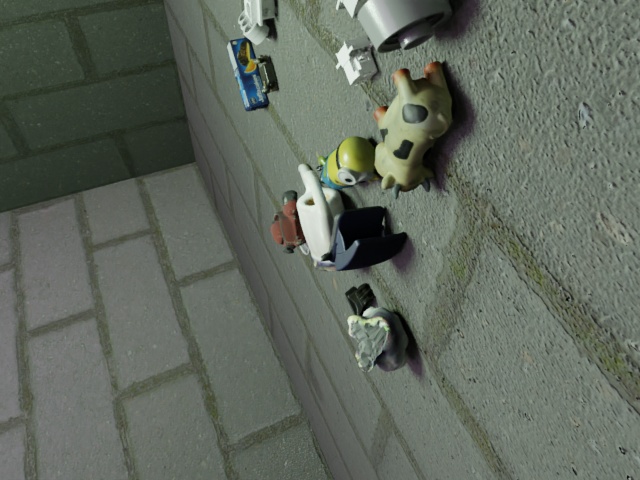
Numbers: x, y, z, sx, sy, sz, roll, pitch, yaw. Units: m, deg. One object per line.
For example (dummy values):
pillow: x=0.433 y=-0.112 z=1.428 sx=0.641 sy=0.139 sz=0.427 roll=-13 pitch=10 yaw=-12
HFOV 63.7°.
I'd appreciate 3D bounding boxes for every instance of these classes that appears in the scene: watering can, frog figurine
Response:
watering can: x=0.004 y=-0.060 z=1.188 sx=0.352 sy=0.104 sz=0.221 roll=-111 pitch=5 yaw=-71
frog figurine: x=0.134 y=0.209 z=1.079 sx=0.139 sy=0.122 sz=0.158 roll=52 pitch=-168 yaw=28
